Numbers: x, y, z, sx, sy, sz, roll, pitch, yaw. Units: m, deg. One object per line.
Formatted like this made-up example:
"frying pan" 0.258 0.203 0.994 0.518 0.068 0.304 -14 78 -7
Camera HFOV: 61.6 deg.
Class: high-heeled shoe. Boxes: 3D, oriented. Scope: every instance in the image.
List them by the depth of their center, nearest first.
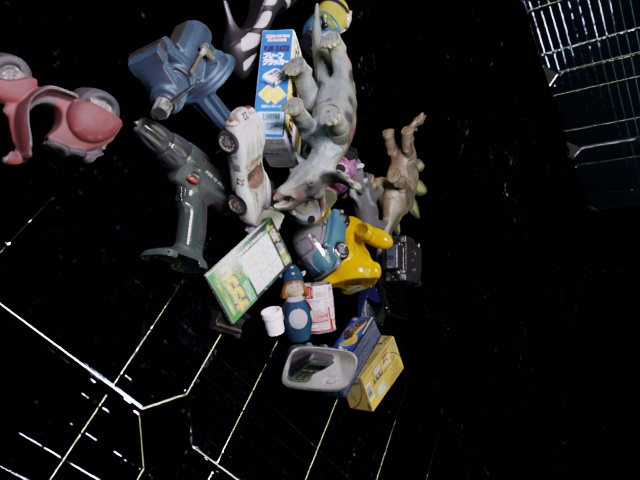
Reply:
"high-heeled shoe" -0.105 -0.411 1.064 0.249 0.086 0.145 -35 116 -43

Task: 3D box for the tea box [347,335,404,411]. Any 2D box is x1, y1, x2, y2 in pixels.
"tea box" 0.124 0.310 1.272 0.169 0.068 0.098 -37 115 -49

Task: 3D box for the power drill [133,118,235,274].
"power drill" -0.229 -0.059 0.871 0.231 0.086 0.207 32 54 -48

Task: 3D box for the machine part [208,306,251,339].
"machine part" -0.156 0.102 0.969 0.084 0.039 0.139 29 65 -40

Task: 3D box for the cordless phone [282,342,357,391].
"cordless phone" 0.014 0.235 1.027 0.146 0.184 0.089 10 67 -17

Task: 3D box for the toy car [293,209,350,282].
"toy car" -0.002 -0.003 1.128 0.103 0.109 0.162 28 53 -26

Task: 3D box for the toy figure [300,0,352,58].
"toy figure" 0.013 -0.490 1.220 0.180 0.082 0.089 -55 129 -37

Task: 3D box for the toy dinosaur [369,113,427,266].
"toy dinosaur" 0.201 -0.125 1.399 0.198 0.105 0.471 41 66 -46

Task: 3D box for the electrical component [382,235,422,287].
"electrical component" 0.202 0.052 1.318 0.134 0.058 0.115 18 68 -55

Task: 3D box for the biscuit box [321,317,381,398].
"biscuit box" 0.064 0.259 1.210 0.203 0.059 0.062 -49 124 -43

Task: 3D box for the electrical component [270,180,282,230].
"electrical component" -0.095 -0.068 1.079 0.063 0.021 0.093 -47 121 -44

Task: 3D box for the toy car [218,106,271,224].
"toy car" -0.120 -0.121 0.887 0.073 0.056 0.201 -54 150 -47

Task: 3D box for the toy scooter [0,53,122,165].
"toy scooter" -0.357 -0.151 0.715 0.183 0.075 0.135 17 72 -46

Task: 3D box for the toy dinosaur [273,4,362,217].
"toy dinosaur" 0.015 -0.229 0.971 0.192 0.131 0.405 64 31 -54

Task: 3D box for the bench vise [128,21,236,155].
"bench vise" -0.190 -0.236 0.878 0.240 0.129 0.224 50 25 -41

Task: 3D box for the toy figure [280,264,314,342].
"toy figure" -0.048 0.125 1.081 0.064 0.058 0.154 -10 95 -36

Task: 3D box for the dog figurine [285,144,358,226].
"dog figurine" 0.012 -0.119 1.131 0.191 0.109 0.219 -62 170 7

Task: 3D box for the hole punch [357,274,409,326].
"hole punch" 0.146 0.148 1.320 0.142 0.092 0.116 21 50 -46

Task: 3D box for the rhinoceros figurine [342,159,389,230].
"rhinoceros figurine" 0.098 -0.099 1.284 0.112 0.073 0.190 -14 90 -51

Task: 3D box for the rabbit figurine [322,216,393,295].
"rabbit figurine" 0.073 0.018 1.200 0.122 0.162 0.173 20 52 -36
